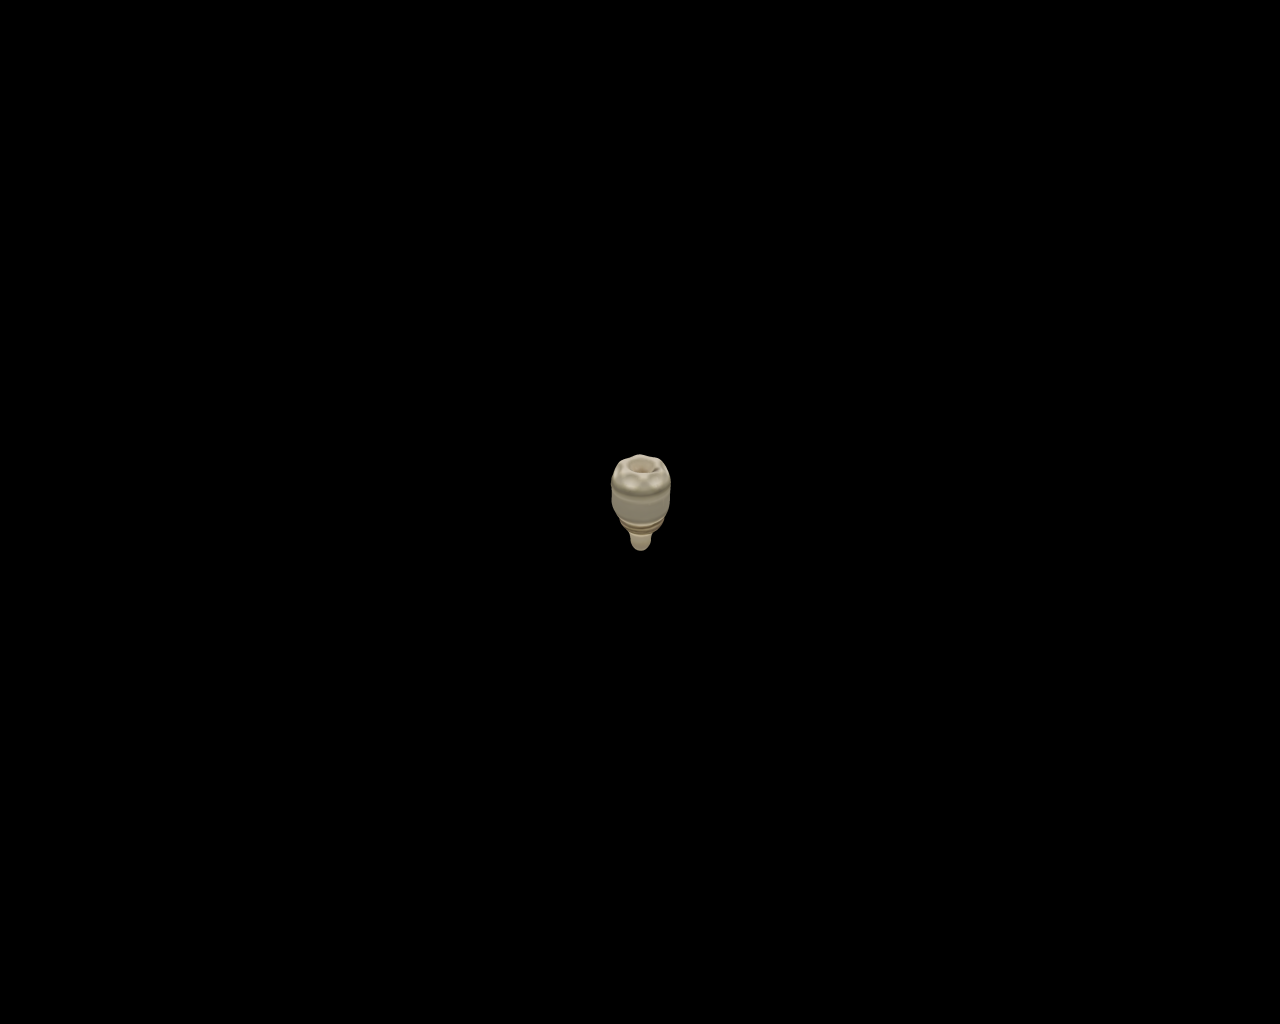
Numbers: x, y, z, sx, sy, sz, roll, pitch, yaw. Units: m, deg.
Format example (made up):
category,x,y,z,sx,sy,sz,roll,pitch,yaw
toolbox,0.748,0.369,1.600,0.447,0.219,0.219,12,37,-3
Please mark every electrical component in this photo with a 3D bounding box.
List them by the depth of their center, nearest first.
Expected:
category,x,y,z,sx,sy,sz,roll,pitch,yaw
electrical component,0.001,-0.003,0.650,0.035,0.061,0.035,0,32,0
